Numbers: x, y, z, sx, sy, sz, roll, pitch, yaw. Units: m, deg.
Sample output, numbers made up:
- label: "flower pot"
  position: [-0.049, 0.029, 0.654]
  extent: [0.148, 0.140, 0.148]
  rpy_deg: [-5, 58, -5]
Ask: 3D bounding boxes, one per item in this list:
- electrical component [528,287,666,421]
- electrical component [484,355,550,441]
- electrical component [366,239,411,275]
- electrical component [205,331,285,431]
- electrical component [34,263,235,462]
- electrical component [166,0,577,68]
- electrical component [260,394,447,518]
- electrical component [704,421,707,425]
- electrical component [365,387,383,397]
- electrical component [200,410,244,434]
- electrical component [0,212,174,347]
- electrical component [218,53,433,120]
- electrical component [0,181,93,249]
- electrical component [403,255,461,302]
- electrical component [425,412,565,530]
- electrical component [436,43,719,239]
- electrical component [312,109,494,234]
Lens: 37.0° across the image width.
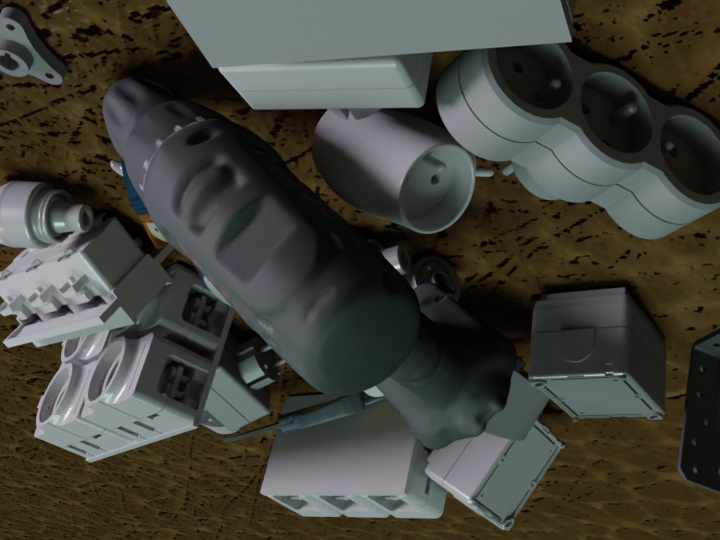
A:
- label: "electrical component"
  position: [0.152, 0.055, 0.671]
  extent: [0.062, 0.061, 0.096]
  rpy_deg: [-6, 153, 30]
- label: "electrical component"
  position: [0.072, 0.073, 0.698]
  extent: [0.099, 0.064, 0.099]
  rpy_deg: [37, -176, -3]
- label: "electrical component"
  position: [0.000, 0.000, 0.654]
  extent: [0.062, 0.048, 0.048]
  rpy_deg: [-14, 142, 27]
- label: "electrical component"
  position: [-0.088, 0.076, 0.830]
  extent: [0.077, 0.047, 0.065]
  rpy_deg: [-28, 128, 17]
- label: "electrical component"
  position: [-0.174, 0.072, 0.803]
  extent: [0.060, 0.105, 0.186]
  rpy_deg: [29, 149, -26]
- label: "electrical component"
  position: [-0.001, -0.130, 0.391]
  extent: [0.150, 0.061, 0.089]
  rpy_deg: [1, 150, 24]
- label: "electrical component"
  position: [0.002, 0.153, 0.886]
  extent: [0.150, 0.089, 0.062]
  rpy_deg: [-9, 144, 38]
- label: "electrical component"
  position: [0.254, 0.098, 0.720]
  extent: [0.040, 0.040, 0.046]
  rpy_deg: [7, 146, 14]
- label: "electrical component"
  position: [0.006, 0.066, 0.773]
  extent: [0.077, 0.043, 0.079]
  rpy_deg: [-6, 147, 34]
- label: "electrical component"
  position: [-0.141, 0.103, 0.912]
  extent: [0.079, 0.044, 0.077]
  rpy_deg: [2, 150, 21]
- label: "electrical component"
  position: [-0.195, 0.008, 0.737]
  extent: [0.121, 0.078, 0.063]
  rpy_deg: [-14, 120, 42]
- label: "electrical component"
  position: [-0.007, -0.092, 0.482]
  extent: [0.083, 0.047, 0.075]
  rpy_deg: [3, 161, 22]
- label: "electrical component"
  position: [-0.202, -0.035, 0.686]
  extent: [0.062, 0.043, 0.043]
  rpy_deg: [4, 151, 17]
- label: "electrical component"
  position: [0.032, 0.018, 0.675]
  extent: [0.044, 0.044, 0.065]
  rpy_deg: [26, 145, -21]
- label: "electrical component"
  position: [0.104, 0.136, 0.819]
  extent: [0.061, 0.096, 0.062]
  rpy_deg: [27, 169, 47]
- label: "electrical component"
  position: [0.094, -0.056, 0.494]
  extent: [0.138, 0.052, 0.074]
  rpy_deg: [24, 151, -18]
- label: "electrical component"
  position: [0.029, -0.051, 0.524]
  extent: [0.079, 0.043, 0.077]
  rpy_deg: [-2, -156, -35]
